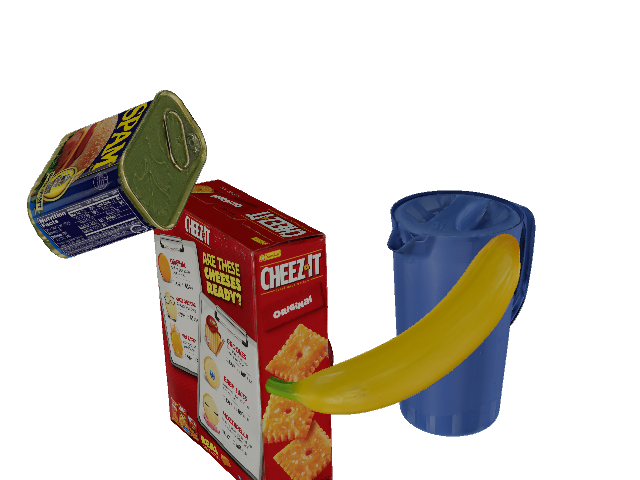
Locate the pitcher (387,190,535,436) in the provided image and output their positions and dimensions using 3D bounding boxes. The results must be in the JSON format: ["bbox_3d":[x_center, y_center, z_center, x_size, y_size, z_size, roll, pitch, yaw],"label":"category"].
[{"bbox_3d":[0.147,0.074,1.119,0.149,0.243,0.145,3,23,8],"label":"pitcher"}]

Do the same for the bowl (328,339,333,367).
[{"bbox_3d":[-0.066,0.137,1.070,0.162,0.055,0.162,-2,37,1],"label":"bowl"}]

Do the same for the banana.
[{"bbox_3d":[0.063,0.058,0.675,0.197,0.037,0.070,-29,52,-17],"label":"banana"}]

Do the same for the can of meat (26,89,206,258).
[{"bbox_3d":[-0.131,-0.041,0.685,0.084,0.057,0.102,-17,34,26],"label":"can of meat"}]

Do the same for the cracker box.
[{"bbox_3d":[-0.061,0.076,0.843,0.072,0.214,0.164,-15,25,-31],"label":"cracker box"}]
